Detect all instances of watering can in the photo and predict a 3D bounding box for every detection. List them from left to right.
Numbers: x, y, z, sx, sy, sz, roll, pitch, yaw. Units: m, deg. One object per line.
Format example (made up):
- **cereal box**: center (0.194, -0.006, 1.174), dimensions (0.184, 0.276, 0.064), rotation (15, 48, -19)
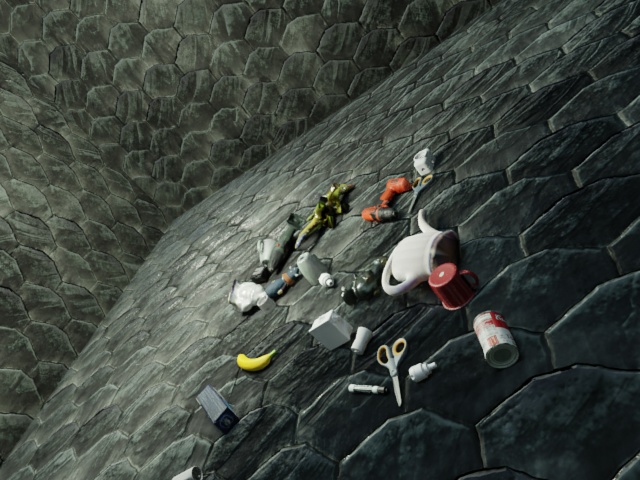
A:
- **watering can**: center (0.297, 0.017, 1.457), dimensions (0.223, 0.102, 0.355), rotation (-11, 37, 48)

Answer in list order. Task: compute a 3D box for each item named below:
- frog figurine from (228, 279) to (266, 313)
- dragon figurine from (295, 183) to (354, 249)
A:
- **frog figurine**: center (-0.264, 0.221, 2.004), dimensions (0.159, 0.120, 0.140), rotation (3, 25, 9)
- **dragon figurine**: center (0.007, -0.110, 2.188), dimensions (0.414, 0.122, 0.241), rotation (-45, 6, -15)
